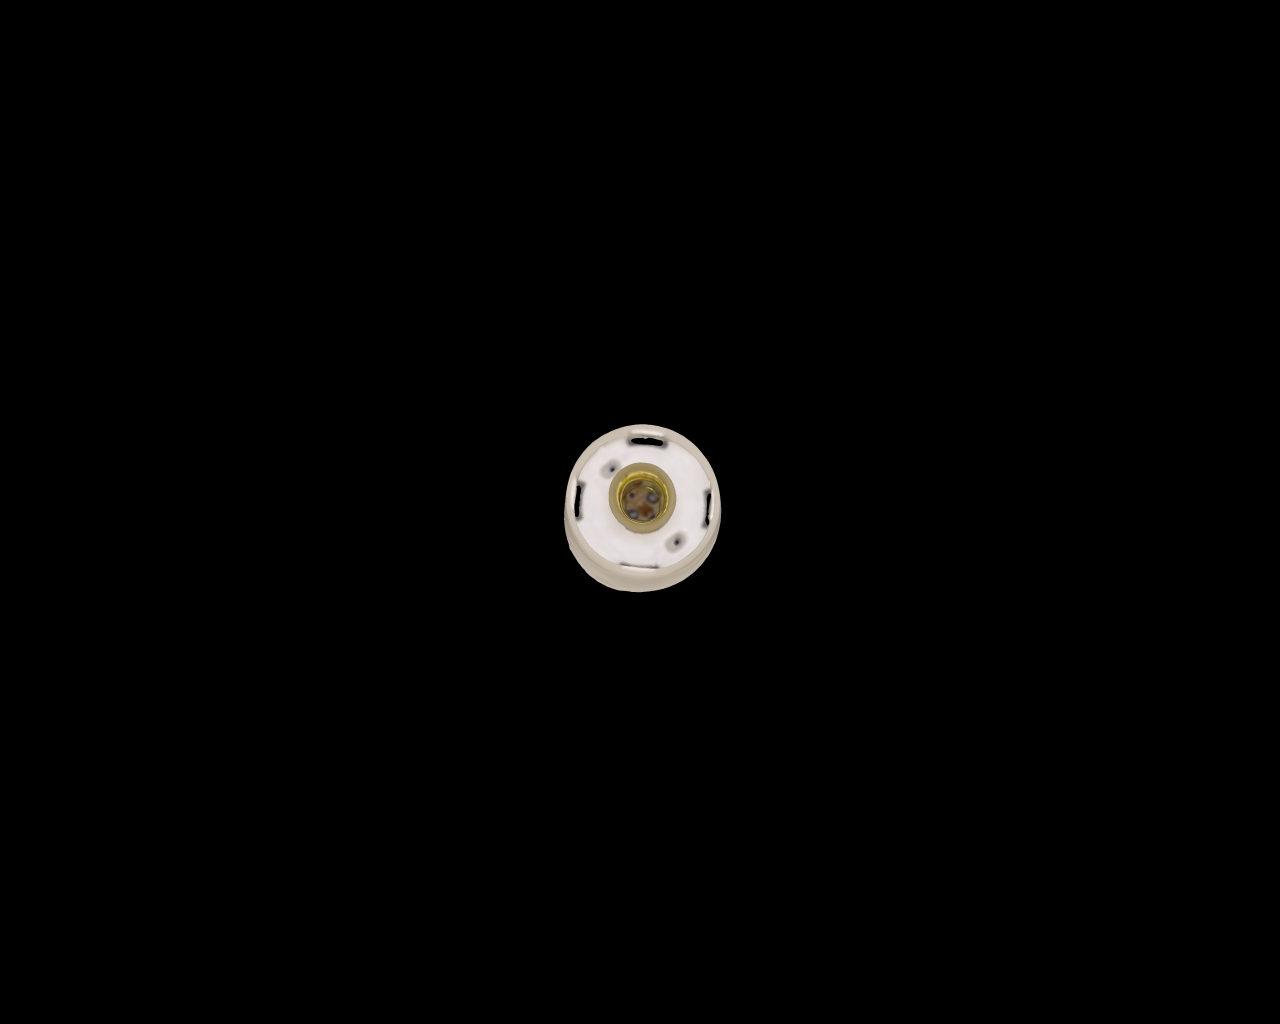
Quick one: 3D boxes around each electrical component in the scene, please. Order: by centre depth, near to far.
[{"bbox_3d":[0.001,-0.003,0.650,0.099,0.099,0.064,0,-12,0],"label":"electrical component"}]
